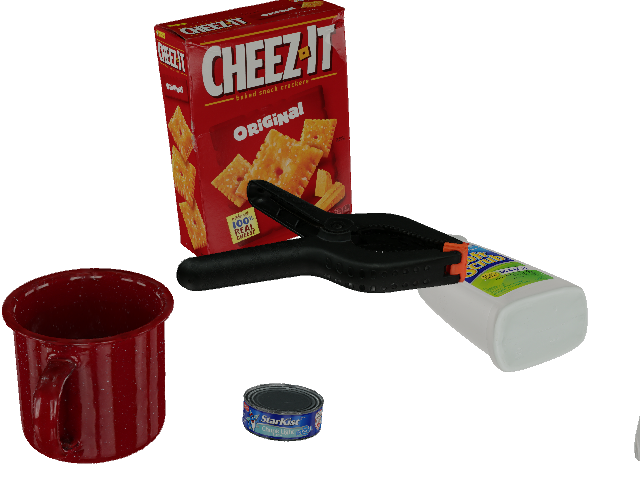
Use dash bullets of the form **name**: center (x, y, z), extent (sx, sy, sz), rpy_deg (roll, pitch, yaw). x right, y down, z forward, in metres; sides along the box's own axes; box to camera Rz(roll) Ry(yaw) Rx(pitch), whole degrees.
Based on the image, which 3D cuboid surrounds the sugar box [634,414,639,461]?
- **sugar box**: center (0.299, 0.147, 0.718), extent (0.048, 0.093, 0.176), rpy_deg (-15, 29, -37)

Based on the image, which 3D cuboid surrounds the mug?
- **mug**: center (-0.130, 0.076, 0.591), extent (0.093, 0.081, 0.117), rpy_deg (4, 23, 4)

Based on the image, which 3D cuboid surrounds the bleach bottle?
- **bleach bottle**: center (0.137, 0.042, 1.013), extent (0.102, 0.068, 0.251), rpy_deg (-15, 21, -22)

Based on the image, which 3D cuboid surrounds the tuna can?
- **tuna can**: center (-0.040, 0.183, 1.138), extent (0.086, 0.034, 0.086), rpy_deg (4, 12, -1)

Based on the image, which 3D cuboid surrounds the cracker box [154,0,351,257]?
- **cracker box**: center (-0.055, -0.102, 0.982), extent (0.163, 0.214, 0.072), rpy_deg (-18, 30, -28)

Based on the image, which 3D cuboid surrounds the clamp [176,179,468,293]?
- **clamp**: center (0.010, -0.001, 0.832), extent (0.210, 0.036, 0.164), rpy_deg (4, 29, 9)
